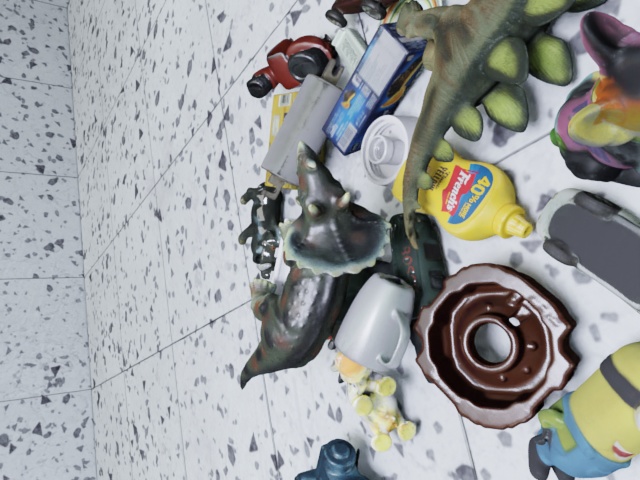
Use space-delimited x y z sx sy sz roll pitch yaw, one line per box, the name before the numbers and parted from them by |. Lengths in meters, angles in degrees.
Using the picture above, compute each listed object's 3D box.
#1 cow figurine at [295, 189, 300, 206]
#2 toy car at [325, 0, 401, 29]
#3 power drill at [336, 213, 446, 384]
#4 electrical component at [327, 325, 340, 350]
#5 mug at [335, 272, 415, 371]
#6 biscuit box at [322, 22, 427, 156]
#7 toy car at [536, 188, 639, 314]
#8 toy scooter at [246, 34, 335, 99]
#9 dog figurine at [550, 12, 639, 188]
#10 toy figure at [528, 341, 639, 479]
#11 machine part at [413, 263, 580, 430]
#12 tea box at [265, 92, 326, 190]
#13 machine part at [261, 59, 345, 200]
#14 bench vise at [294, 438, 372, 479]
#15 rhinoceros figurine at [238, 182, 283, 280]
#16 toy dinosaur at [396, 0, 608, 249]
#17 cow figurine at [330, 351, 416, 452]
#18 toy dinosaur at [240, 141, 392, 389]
cow figurine | -0.002 -0.003 0.899 0.127 0.085 0.194 47 127 36
toy car | 0.072 -0.362 0.797 0.089 0.053 0.202 -61 25 2
power drill | 0.092 0.084 0.761 0.207 0.086 0.232 -12 78 56
electrical component | 0.043 0.158 0.878 0.063 0.021 0.094 55 130 39
mug | 0.076 0.100 0.662 0.110 0.081 0.107 -135 63 -68
biscuit box | 0.077 -0.212 0.776 0.059 0.063 0.202 52 140 14
toy car | 0.295 0.020 0.507 0.202 0.056 0.073 47 120 43
toy scooter | -0.041 -0.319 0.952 0.184 0.075 0.135 -8 40 38
dog figurine | 0.245 -0.108 0.441 0.192 0.219 0.108 13 96 53
toy figure | 0.272 0.169 0.513 0.180 0.082 0.089 -56 49 41
machine part | 0.195 0.115 0.604 0.180 0.056 0.179 -1 87 35
tea box | -0.042 -0.174 0.966 0.098 0.068 0.169 18 104 55
machine part | -0.025 -0.175 0.870 0.079 0.079 0.243 35 100 49
bench vise | 0.032 0.431 0.805 0.241 0.129 0.223 53 128 50
rhinoceros figurine | -0.100 -0.017 1.048 0.112 0.073 0.190 -10 79 43
toy dinosaur | 0.182 -0.221 0.608 0.199 0.105 0.471 45 118 43
cow figurine | 0.066 0.206 0.759 0.167 0.068 0.098 64 173 -16
toy dinosaur | -0.024 0.082 0.705 0.192 0.131 0.404 -106 33 -71
